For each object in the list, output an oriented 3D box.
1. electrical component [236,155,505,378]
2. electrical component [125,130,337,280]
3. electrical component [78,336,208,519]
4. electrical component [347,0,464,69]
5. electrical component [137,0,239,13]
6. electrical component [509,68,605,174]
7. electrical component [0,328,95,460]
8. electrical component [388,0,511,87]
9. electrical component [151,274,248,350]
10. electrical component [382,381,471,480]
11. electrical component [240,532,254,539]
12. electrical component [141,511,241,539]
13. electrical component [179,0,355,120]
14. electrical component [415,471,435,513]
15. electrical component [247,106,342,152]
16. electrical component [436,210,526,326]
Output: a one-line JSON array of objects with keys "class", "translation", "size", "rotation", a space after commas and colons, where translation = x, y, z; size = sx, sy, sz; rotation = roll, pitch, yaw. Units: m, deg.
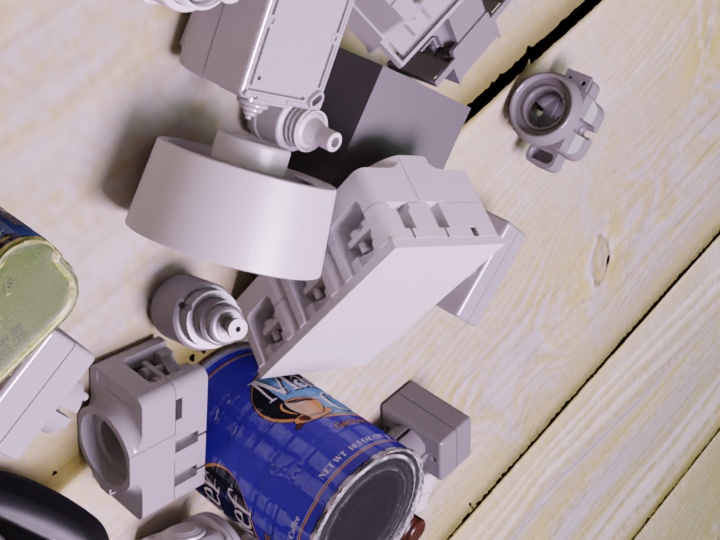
[{"class": "electrical component", "translation": [0.000, 0.000, 0.656], "size": [0.089, 0.061, 0.150], "rotation": [-3, 150, -41]}, {"class": "electrical component", "translation": [-0.064, -0.040, 0.573], "size": [0.108, 0.108, 0.060], "rotation": [6, 104, -54]}, {"class": "electrical component", "translation": [-0.128, 0.095, 0.636], "size": [0.056, 0.050, 0.089], "rotation": [-25, 132, -41]}, {"class": "electrical component", "translation": [0.040, -0.189, 0.620], "size": [0.079, 0.063, 0.121], "rotation": [45, 73, -13]}, {"class": "electrical component", "translation": [-0.080, -0.143, 0.511], "size": [0.048, 0.062, 0.048], "rotation": [-32, 137, -35]}, {"class": "electrical component", "translation": [0.150, -0.120, 0.833], "size": [0.057, 0.058, 0.078], "rotation": [18, 100, -58]}, {"class": "electrical component", "translation": [-0.170, 0.061, 0.560], "size": [0.065, 0.047, 0.076], "rotation": [-54, 146, -9]}, {"class": "electrical component", "translation": [0.054, -0.161, 0.691], "size": [0.081, 0.042, 0.063], "rotation": [-51, 141, -15]}, {"class": "electrical component", "translation": [-0.089, 0.026, 0.616], "size": [0.040, 0.078, 0.040], "rotation": [-7, 103, -35]}, {"class": "electrical component", "translation": [0.042, 0.141, 0.877], "size": [0.077, 0.066, 0.047], "rotation": [-35, 139, -32]}, {"class": "electrical component", "translation": [-0.070, 0.215, 0.800], "size": [0.083, 0.047, 0.075], "rotation": [-58, 145, -10]}, {"class": "electrical component", "translation": [-0.111, 0.206, 0.717], "size": [0.051, 0.080, 0.080], "rotation": [-11, 123, -43]}, {"class": "electrical component", "translation": [-0.050, -0.128, 0.562], "size": [0.062, 0.061, 0.096], "rotation": [0, 115, -53]}, {"class": "electrical component", "translation": [0.018, 0.197, 0.904], "size": [0.066, 0.047, 0.076], "rotation": [-5, 118, -51]}, {"class": "electrical component", "translation": [-0.036, -0.083, 0.614], "size": [0.035, 0.061, 0.035], "rotation": [-32, 137, -35]}, {"class": "electrical component", "translation": [0.077, -0.010, 0.827], "size": [0.083, 0.047, 0.076], "rotation": [-61, 146, 1]}]
